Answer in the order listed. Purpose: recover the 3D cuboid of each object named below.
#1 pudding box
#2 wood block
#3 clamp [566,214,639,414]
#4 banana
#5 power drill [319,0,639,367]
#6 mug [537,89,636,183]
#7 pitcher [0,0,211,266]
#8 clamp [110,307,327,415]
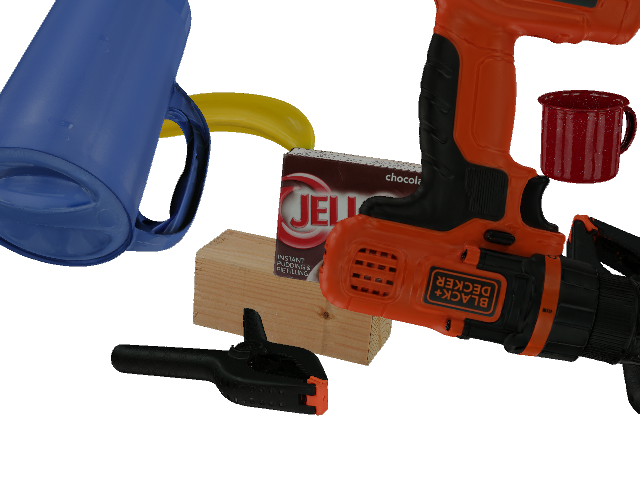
[{"bbox_3d":[0.026,-0.014,0.758,0.113,0.090,0.039,7,17,7],"label":"pudding box"},{"bbox_3d":[-0.028,0.060,1.180,0.206,0.091,0.090,12,23,17],"label":"wood block"},{"bbox_3d":[0.232,0.044,0.727,0.120,0.039,0.171,-2,45,-19],"label":"clamp"},{"bbox_3d":[-0.083,-0.110,0.995,0.198,0.037,0.069,12,47,23],"label":"banana"},{"bbox_3d":[0.104,-0.038,0.510,0.184,0.188,0.057,12,3,-2],"label":"power drill"},{"bbox_3d":[0.285,-0.111,1.131,0.117,0.081,0.093,-12,22,-25],"label":"mug"},{"bbox_3d":[-0.170,-0.105,0.834,0.145,0.242,0.149,-6,-41,23],"label":"pitcher"},{"bbox_3d":[-0.061,0.107,0.955,0.210,0.036,0.164,12,21,39],"label":"clamp"}]
